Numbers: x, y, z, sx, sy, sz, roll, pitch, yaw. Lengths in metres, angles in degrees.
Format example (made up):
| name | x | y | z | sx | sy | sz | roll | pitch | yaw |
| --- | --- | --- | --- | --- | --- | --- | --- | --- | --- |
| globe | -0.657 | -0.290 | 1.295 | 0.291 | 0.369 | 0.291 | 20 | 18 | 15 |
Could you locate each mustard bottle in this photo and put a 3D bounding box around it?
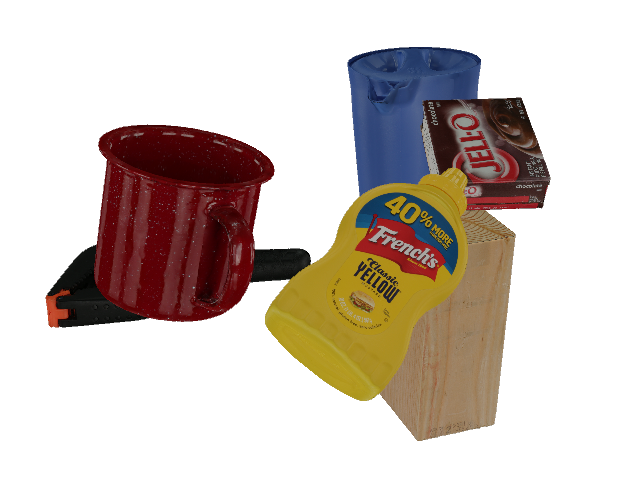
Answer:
| name | x | y | z | sx | sy | sz | roll | pitch | yaw |
| --- | --- | --- | --- | --- | --- | --- | --- | --- | --- |
| mustard bottle | 0.051 | 0.016 | 0.766 | 0.096 | 0.191 | 0.058 | 37 | -29 | 4 |

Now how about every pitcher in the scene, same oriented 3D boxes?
| name | x | y | z | sx | sy | sz | roll | pitch | yaw |
| --- | --- | --- | --- | --- | --- | --- | --- | --- | --- |
| pitcher | 0.104 | -0.078 | 1.116 | 0.149 | 0.243 | 0.145 | -9 | 24 | -14 |

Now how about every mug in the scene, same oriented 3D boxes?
| name | x | y | z | sx | sy | sz | roll | pitch | yaw |
| --- | --- | --- | --- | --- | --- | --- | --- | --- | --- |
| mug | -0.070 | -0.004 | 0.566 | 0.093 | 0.081 | 0.117 | -6 | 28 | -38 |

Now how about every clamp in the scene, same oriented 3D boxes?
| name | x | y | z | sx | sy | sz | roll | pitch | yaw |
| --- | --- | --- | --- | --- | --- | --- | --- | --- | --- |
| clamp | -0.136 | 0.015 | 0.880 | 0.209 | 0.036 | 0.165 | -21 | 38 | -32 |

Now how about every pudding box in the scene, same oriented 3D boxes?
| name | x | y | z | sx | sy | sz | roll | pitch | yaw |
| --- | --- | --- | --- | --- | --- | --- | --- | --- | --- |
| pudding box | 0.137 | -0.074 | 0.907 | 0.090 | 0.039 | 0.113 | -2 | 43 | -5 |

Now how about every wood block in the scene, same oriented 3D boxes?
| name | x | y | z | sx | sy | sz | roll | pitch | yaw |
| --- | --- | --- | --- | --- | --- | --- | --- | --- | --- |
| wood block | 0.119 | 0.076 | 1.025 | 0.090 | 0.206 | 0.091 | -8 | 27 | -20 |
